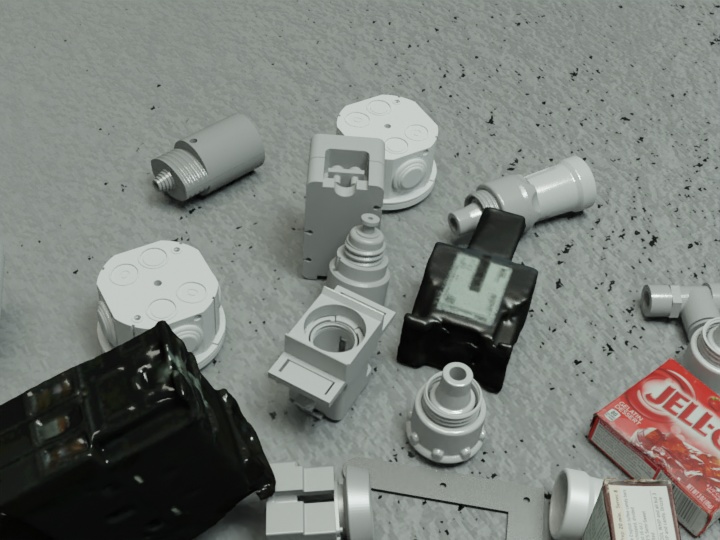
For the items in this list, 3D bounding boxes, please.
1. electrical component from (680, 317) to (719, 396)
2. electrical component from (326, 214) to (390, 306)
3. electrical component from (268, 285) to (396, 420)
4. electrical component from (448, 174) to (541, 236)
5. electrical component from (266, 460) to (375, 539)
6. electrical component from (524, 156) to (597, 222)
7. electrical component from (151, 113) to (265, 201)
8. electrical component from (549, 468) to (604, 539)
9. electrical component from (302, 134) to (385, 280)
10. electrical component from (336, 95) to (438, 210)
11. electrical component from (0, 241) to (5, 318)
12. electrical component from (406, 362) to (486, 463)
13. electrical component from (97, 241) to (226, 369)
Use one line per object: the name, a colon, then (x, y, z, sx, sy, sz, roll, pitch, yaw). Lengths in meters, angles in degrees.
electrical component: (0.229, 0.050, 0.675, 0.043, 0.062, 0.043, 3, 47, -3)
electrical component: (0.000, 0.000, 0.694, 0.040, 0.078, 0.040, 8, 32, -5)
electrical component: (-0.017, 0.052, 0.648, 0.042, 0.063, 0.081, 26, 50, 16)
electrical component: (0.093, -0.041, 0.761, 0.062, 0.043, 0.043, -19, 51, -20)
electrical component: (-0.021, 0.132, 0.586, 0.055, 0.048, 0.066, -4, 47, 1)
electrical component: (0.143, -0.058, 0.785, 0.046, 0.040, 0.040, -19, 51, -15)
electrical component: (-0.113, -0.077, 0.775, 0.081, 0.043, 0.043, -32, 57, -30)
electrical component: (0.134, 0.135, 0.603, 0.046, 0.040, 0.040, 11, 47, -2)
electrical component: (-0.011, -0.043, 0.721, 0.050, 0.089, 0.055, 4, 46, -2)
electrical component: (0.018, -0.086, 0.791, 0.080, 0.051, 0.080, 3, 47, -3)
electrical component: (-0.264, 0.018, 0.631, 0.108, 0.108, 0.060, -8, 54, -13)
electrical component: (0.053, 0.080, 0.630, 0.048, 0.062, 0.048, 3, 47, -3)
electrical component: (-0.125, 0.025, 0.672, 0.080, 0.051, 0.080, 3, 47, -3)
